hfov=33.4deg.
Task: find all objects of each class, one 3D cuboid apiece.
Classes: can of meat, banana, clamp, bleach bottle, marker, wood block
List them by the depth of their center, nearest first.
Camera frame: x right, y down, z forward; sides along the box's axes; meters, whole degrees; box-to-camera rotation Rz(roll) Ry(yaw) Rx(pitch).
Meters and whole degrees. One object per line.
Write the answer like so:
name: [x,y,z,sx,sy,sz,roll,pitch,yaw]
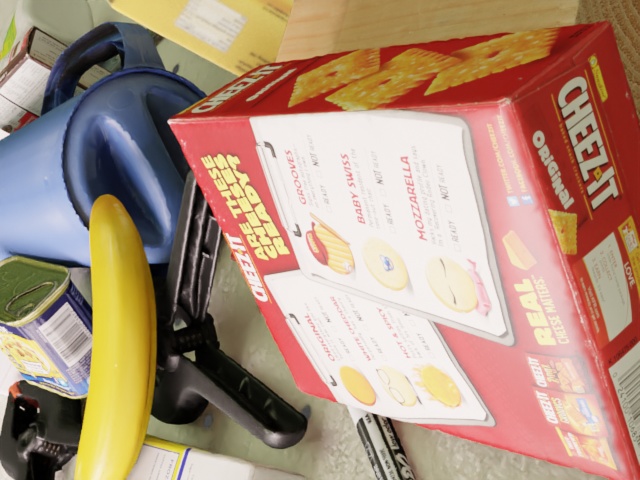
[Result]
marker: [0.040,0.124,0.519,0.020,0.020,0.121,-47,41,22]
wood block: [0.070,-0.079,0.537,0.207,0.090,0.091,5,75,51]
banana: [-0.125,0.070,0.633,0.070,0.037,0.198,3,85,41]
clamp: [-0.077,0.069,0.648,0.210,0.036,0.164,-45,60,52]
can of meat: [-0.199,0.064,0.771,0.102,0.084,0.057,8,47,46]
clamp: [-0.191,0.146,0.773,0.120,0.039,0.172,-42,39,7]
bleach bottle: [-0.293,-0.117,1.007,0.251,0.068,0.102,-55,30,28]

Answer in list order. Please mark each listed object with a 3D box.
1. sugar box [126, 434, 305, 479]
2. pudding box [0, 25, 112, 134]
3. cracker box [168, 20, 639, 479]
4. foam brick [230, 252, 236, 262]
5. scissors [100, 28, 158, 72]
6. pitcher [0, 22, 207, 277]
sugar box: [-0.086,0.166,0.627,0.177,0.048,0.093,1,74,49]
pudding box: [-0.215,-0.113,0.883,0.090,0.113,0.039,-35,43,34]
cracker box: [0.046,0.001,0.465,0.072,0.164,0.214,-37,24,-30]
foam brick: [-0.004,0.001,0.614,0.078,0.051,0.053,13,80,53]
scissors: [-0.183,-0.168,0.954,0.202,0.016,0.096,-44,42,26]
pitcher: [-0.177,-0.050,0.789,0.243,0.145,0.149,-7,43,52]
